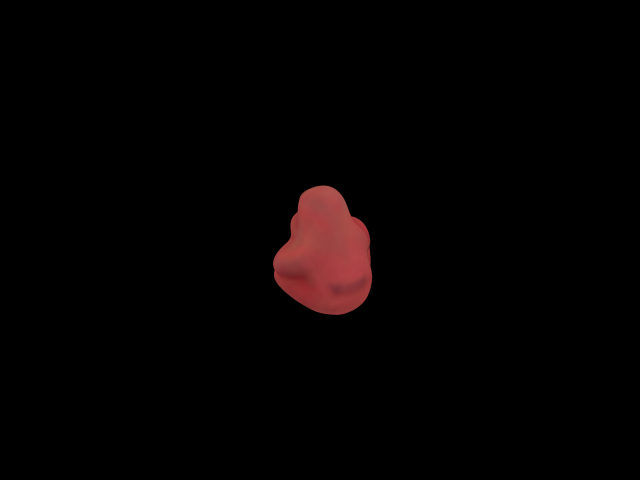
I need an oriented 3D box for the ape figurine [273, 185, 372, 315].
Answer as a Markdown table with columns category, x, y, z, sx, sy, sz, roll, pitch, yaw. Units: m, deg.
| category | x | y | z | sx | sy | sz | roll | pitch | yaw |
| --- | --- | --- | --- | --- | --- | --- | --- | --- | --- |
| ape figurine | 0.004 | 0.001 | 0.400 | 0.078 | 0.092 | 0.076 | -14 | 42 | -16 |
